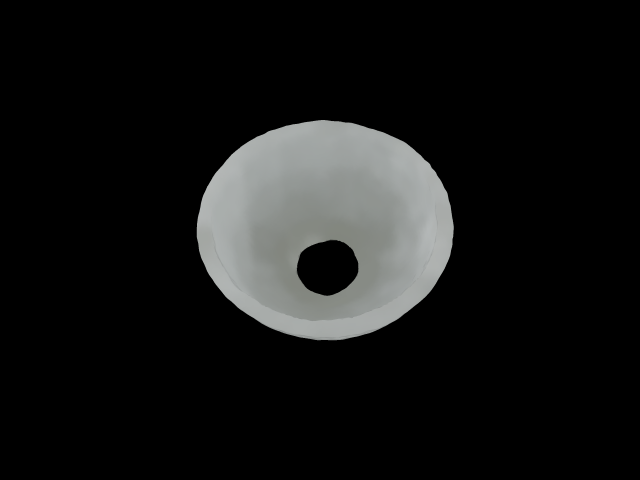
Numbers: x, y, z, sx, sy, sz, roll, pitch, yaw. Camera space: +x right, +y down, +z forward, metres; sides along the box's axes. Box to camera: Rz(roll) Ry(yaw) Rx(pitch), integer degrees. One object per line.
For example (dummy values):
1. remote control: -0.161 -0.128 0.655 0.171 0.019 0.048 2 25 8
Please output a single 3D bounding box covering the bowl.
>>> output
1. bowl: 0.004 0.001 0.400 0.167 0.075 0.167 0 59 0
